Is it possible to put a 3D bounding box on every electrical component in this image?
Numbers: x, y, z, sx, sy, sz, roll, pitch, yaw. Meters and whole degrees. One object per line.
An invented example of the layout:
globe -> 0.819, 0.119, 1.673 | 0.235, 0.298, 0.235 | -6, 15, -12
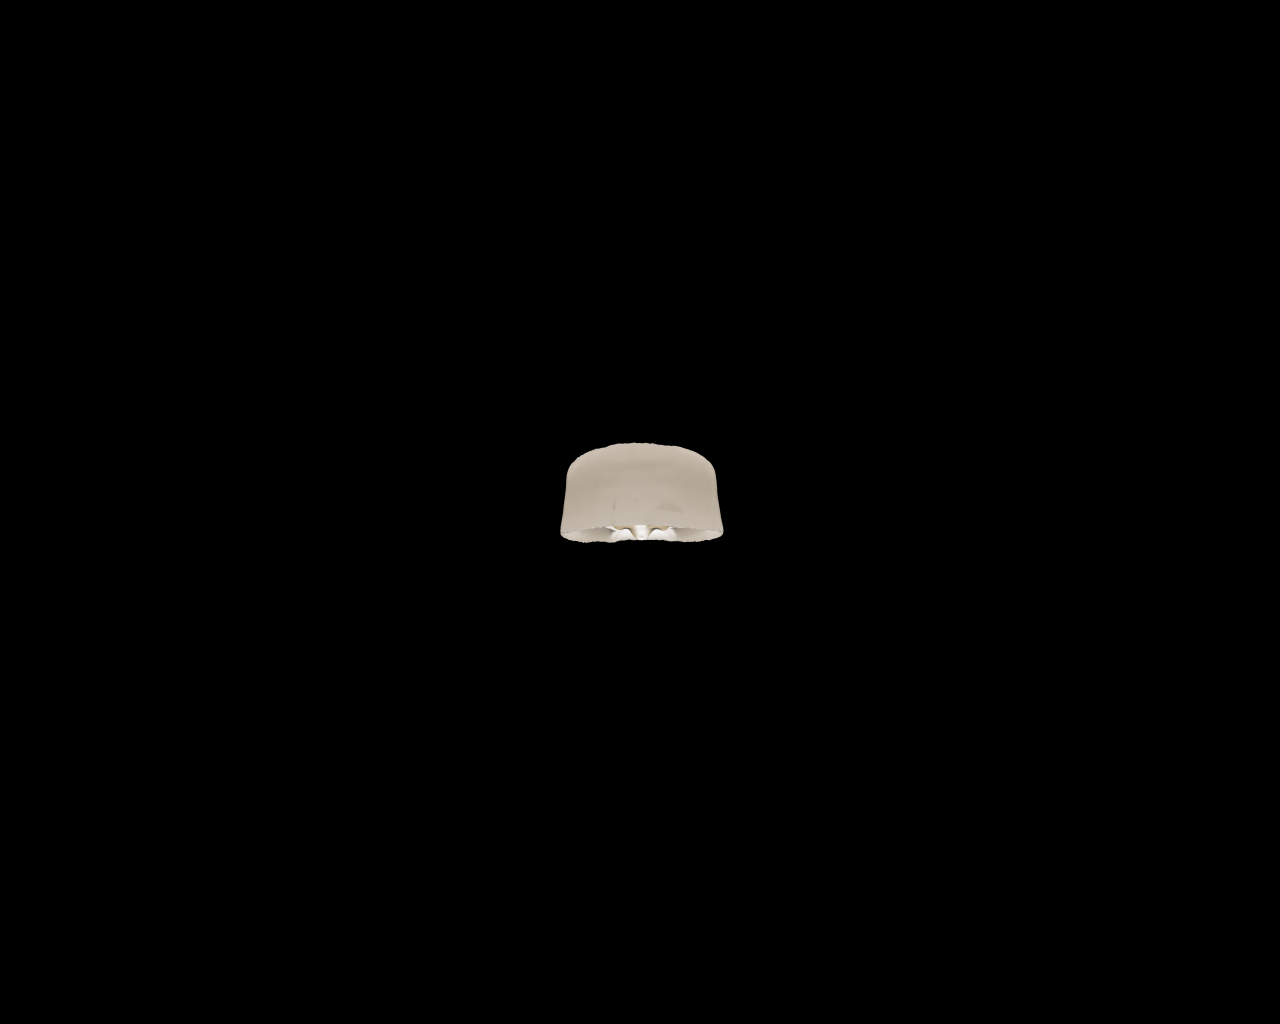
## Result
electrical component -> 0.001, -0.003, 0.650 | 0.099, 0.064, 0.099 | 0, -20, 0
